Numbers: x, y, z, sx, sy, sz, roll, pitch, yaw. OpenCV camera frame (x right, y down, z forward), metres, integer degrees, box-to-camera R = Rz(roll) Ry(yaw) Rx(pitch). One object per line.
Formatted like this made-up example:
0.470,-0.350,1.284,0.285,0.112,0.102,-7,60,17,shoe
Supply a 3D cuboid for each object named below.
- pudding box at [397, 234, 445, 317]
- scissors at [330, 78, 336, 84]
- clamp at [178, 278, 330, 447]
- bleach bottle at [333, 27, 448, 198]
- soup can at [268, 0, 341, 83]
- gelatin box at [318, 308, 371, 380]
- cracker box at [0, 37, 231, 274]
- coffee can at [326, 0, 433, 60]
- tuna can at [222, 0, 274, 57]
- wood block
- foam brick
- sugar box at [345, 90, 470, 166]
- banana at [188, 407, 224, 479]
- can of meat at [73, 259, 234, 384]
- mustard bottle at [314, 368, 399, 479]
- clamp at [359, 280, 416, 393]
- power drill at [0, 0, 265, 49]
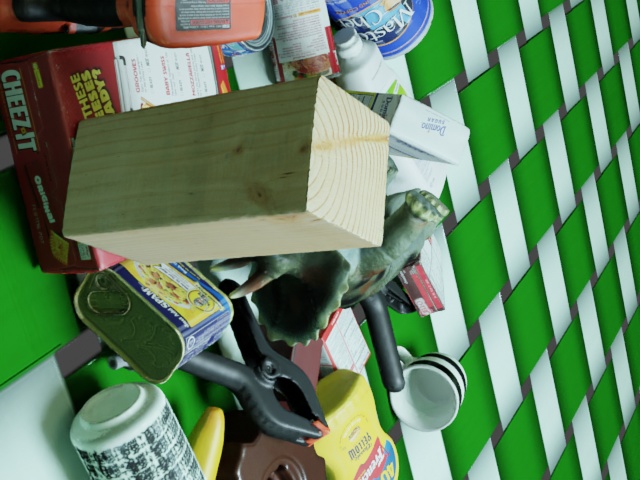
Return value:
0.120,0.024,1.305,0.113,0.039,0.090,-84,152,-47,pudding box
0.027,-0.129,1.217,0.201,0.016,0.096,41,52,-50,scissors
-0.064,0.124,0.957,0.171,0.039,0.120,50,45,3,clamp
0.076,-0.148,1.239,0.250,0.068,0.102,58,37,-42,bleach bottle
-0.022,-0.213,1.097,0.068,0.069,0.102,-32,113,-56,soup can
0.017,0.116,1.155,0.073,0.030,0.089,-59,136,-45,gelatin box
-0.150,-0.080,0.862,0.213,0.072,0.164,-28,109,-56,cracker box
0.052,-0.280,1.195,0.140,0.103,0.103,36,56,-52,coffee can
-0.080,-0.222,1.034,0.086,0.034,0.086,10,78,-59,tuna can
-0.066,-0.041,0.727,0.090,0.206,0.090,26,65,-52,wood block
-0.036,0.126,1.043,0.051,0.053,0.078,37,57,-52,foam brick
0.063,-0.117,1.081,0.093,0.176,0.048,22,86,-31,sugar box
-0.114,0.237,0.890,0.037,0.070,0.197,22,53,-11,banana
-0.131,0.054,0.855,0.102,0.058,0.083,41,30,10,can of meat
0.037,0.235,1.137,0.096,0.058,0.191,-43,126,-29,mustard bottle
0.062,0.049,1.225,0.164,0.036,0.210,-65,135,-62,clamp
-0.132,-0.173,0.777,0.184,0.188,0.057,-19,112,-47,power drill
